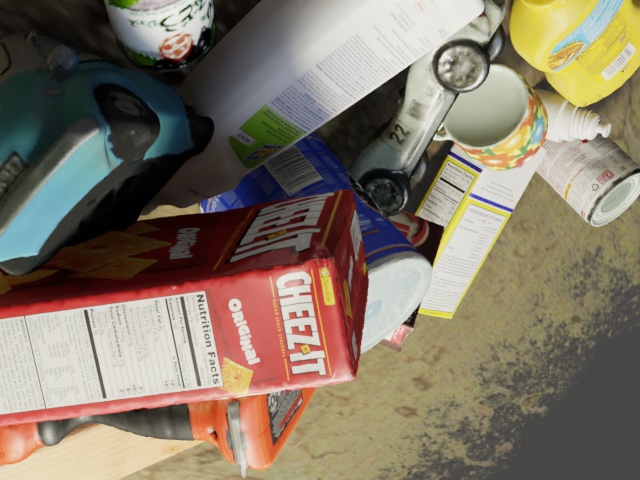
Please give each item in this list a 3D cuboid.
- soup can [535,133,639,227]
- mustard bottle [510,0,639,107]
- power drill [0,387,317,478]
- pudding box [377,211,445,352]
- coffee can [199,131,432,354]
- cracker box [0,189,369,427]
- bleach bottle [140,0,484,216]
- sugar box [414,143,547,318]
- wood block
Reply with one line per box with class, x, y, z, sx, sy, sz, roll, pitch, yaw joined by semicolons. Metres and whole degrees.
soup can;0.234;-0.070;0.961;0.068;0.102;0.068;-29;151;-19
mustard bottle;0.194;-0.169;0.812;0.096;0.058;0.191;-47;151;14
power drill;-0.100;0.082;0.673;0.184;0.188;0.057;-55;141;-58
pudding box;0.039;0.021;0.825;0.039;0.090;0.113;106;5;-51
coffee can;-0.005;0.001;0.737;0.102;0.140;0.103;-29;151;-18
cracker box;-0.085;0.031;0.585;0.214;0.072;0.164;-9;-166;7
bleach bottle;-0.029;-0.096;0.632;0.251;0.068;0.102;-36;153;14
sugar box;0.122;-0.019;0.923;0.093;0.048;0.176;14;105;-57
wood block;-0.180;0.124;0.765;0.205;0.091;0.090;-19;146;-33
